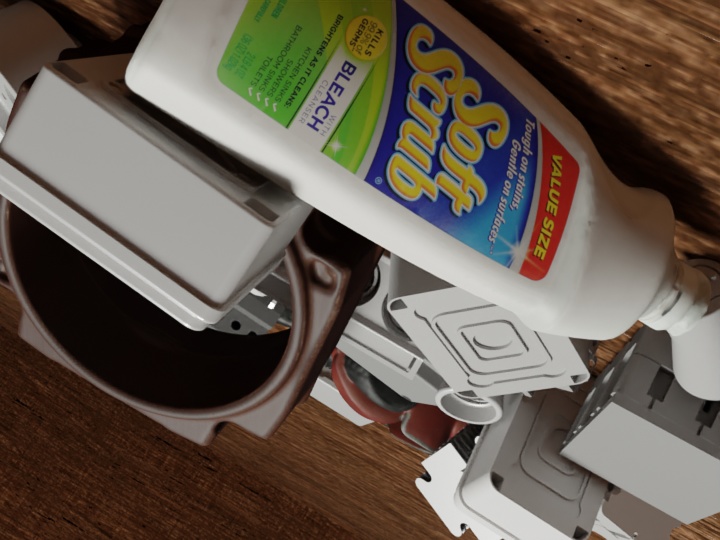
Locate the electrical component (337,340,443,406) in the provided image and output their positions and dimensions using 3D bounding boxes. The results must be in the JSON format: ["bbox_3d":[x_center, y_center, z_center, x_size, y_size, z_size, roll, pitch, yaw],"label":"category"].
[{"bbox_3d":[0.028,0.043,0.749,0.113,0.057,0.078,39,162,-22],"label":"electrical component"}]

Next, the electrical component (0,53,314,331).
[{"bbox_3d":[-0.079,-0.038,0.451,0.109,0.056,0.108,36,-163,0],"label":"electrical component"}]

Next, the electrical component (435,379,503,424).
[{"bbox_3d":[0.078,0.062,0.702,0.044,0.065,0.044,14,147,9],"label":"electrical component"}]

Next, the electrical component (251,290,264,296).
[{"bbox_3d":[-0.086,-0.037,0.711,0.121,0.063,0.079,42,160,-32],"label":"electrical component"}]

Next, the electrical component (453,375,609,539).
[{"bbox_3d":[0.119,0.121,0.703,0.078,0.113,0.057,33,147,-5],"label":"electrical component"}]

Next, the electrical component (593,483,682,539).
[{"bbox_3d":[0.207,0.186,0.856,0.089,0.050,0.056,40,161,-26],"label":"electrical component"}]

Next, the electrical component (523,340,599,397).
[{"bbox_3d":[0.105,0.042,0.645,0.064,0.042,0.081,10,154,41],"label":"electrical component"}]

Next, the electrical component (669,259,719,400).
[{"bbox_3d":[0.162,0.026,0.502,0.044,0.044,0.065,17,153,40],"label":"electrical component"}]

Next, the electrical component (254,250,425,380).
[{"bbox_3d":[0.000,0.000,0.655,0.121,0.078,0.063,30,-168,5],"label":"electrical component"}]

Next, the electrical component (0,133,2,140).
[{"bbox_3d":[-0.231,-0.072,0.772,0.186,0.060,0.105,33,119,-6],"label":"electrical component"}]

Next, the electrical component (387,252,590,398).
[{"bbox_3d":[0.068,0.013,0.553,0.078,0.057,0.113,-11,143,23],"label":"electrical component"}]

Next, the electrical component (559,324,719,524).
[{"bbox_3d":[0.177,0.085,0.603,0.089,0.061,0.150,28,163,9],"label":"electrical component"}]

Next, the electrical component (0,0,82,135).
[{"bbox_3d":[-0.197,-0.116,0.671,0.108,0.060,0.108,42,157,23],"label":"electrical component"}]

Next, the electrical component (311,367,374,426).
[{"bbox_3d":[-0.015,0.098,0.994,0.100,0.048,0.100,33,163,-4],"label":"electrical component"}]
